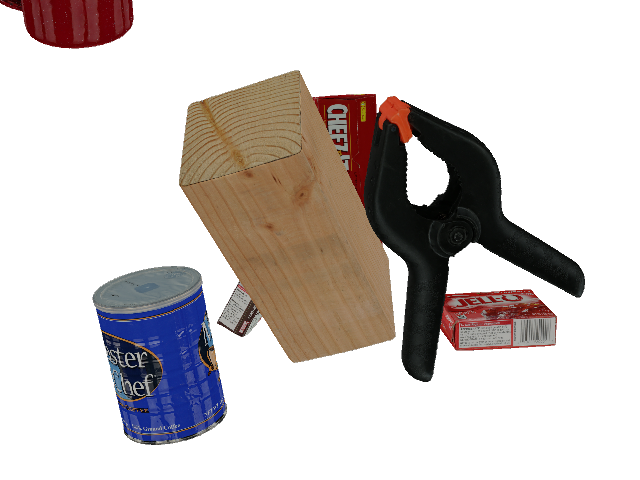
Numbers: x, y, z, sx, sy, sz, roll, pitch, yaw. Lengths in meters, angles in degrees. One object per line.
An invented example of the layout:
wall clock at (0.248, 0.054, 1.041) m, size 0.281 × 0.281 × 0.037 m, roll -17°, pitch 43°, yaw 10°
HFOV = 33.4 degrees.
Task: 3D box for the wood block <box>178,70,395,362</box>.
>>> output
wood block at (-0.019, -0.010, 0.797) m, size 0.090 × 0.091 × 0.206 m, roll -15°, pitch -46°, yaw 14°

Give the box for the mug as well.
mug at (-0.194, -0.195, 0.790) m, size 0.117 × 0.081 × 0.093 m, roll 2°, pitch 35°, yaw 1°

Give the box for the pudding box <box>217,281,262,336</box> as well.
pudding box at (-0.068, 0.051, 1.253) m, size 0.039 × 0.090 × 0.113 m, roll 31°, pitch 29°, yaw 5°

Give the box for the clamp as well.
clamp at (0.068, 0.001, 0.615) m, size 0.120 × 0.171 × 0.039 m, roll -39°, pitch 22°, yaw -3°

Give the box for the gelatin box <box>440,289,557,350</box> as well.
gelatin box at (0.148, 0.066, 0.912) m, size 0.089 × 0.030 × 0.073 m, roll -2°, pitch 15°, yaw -5°

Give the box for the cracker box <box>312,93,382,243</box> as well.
cracker box at (-0.019, -0.061, 1.069) m, size 0.072 × 0.164 × 0.214 m, roll -7°, pitch 8°, yaw -24°

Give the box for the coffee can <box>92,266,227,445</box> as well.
coffee can at (-0.151, 0.107, 1.014) m, size 0.103 × 0.140 × 0.103 m, roll -8°, pitch 18°, yaw 2°
